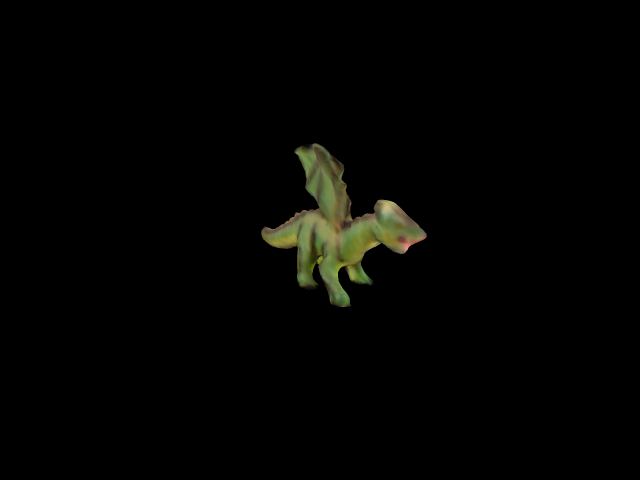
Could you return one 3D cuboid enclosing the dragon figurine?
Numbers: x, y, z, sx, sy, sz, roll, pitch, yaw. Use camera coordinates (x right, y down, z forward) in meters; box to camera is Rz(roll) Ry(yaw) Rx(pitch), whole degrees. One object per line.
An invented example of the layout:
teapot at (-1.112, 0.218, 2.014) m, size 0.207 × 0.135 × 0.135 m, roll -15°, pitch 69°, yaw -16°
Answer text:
dragon figurine at (0.003, -0.043, 0.850) m, size 0.123 × 0.238 × 0.414 m, roll -18°, pitch 29°, yaw -36°
